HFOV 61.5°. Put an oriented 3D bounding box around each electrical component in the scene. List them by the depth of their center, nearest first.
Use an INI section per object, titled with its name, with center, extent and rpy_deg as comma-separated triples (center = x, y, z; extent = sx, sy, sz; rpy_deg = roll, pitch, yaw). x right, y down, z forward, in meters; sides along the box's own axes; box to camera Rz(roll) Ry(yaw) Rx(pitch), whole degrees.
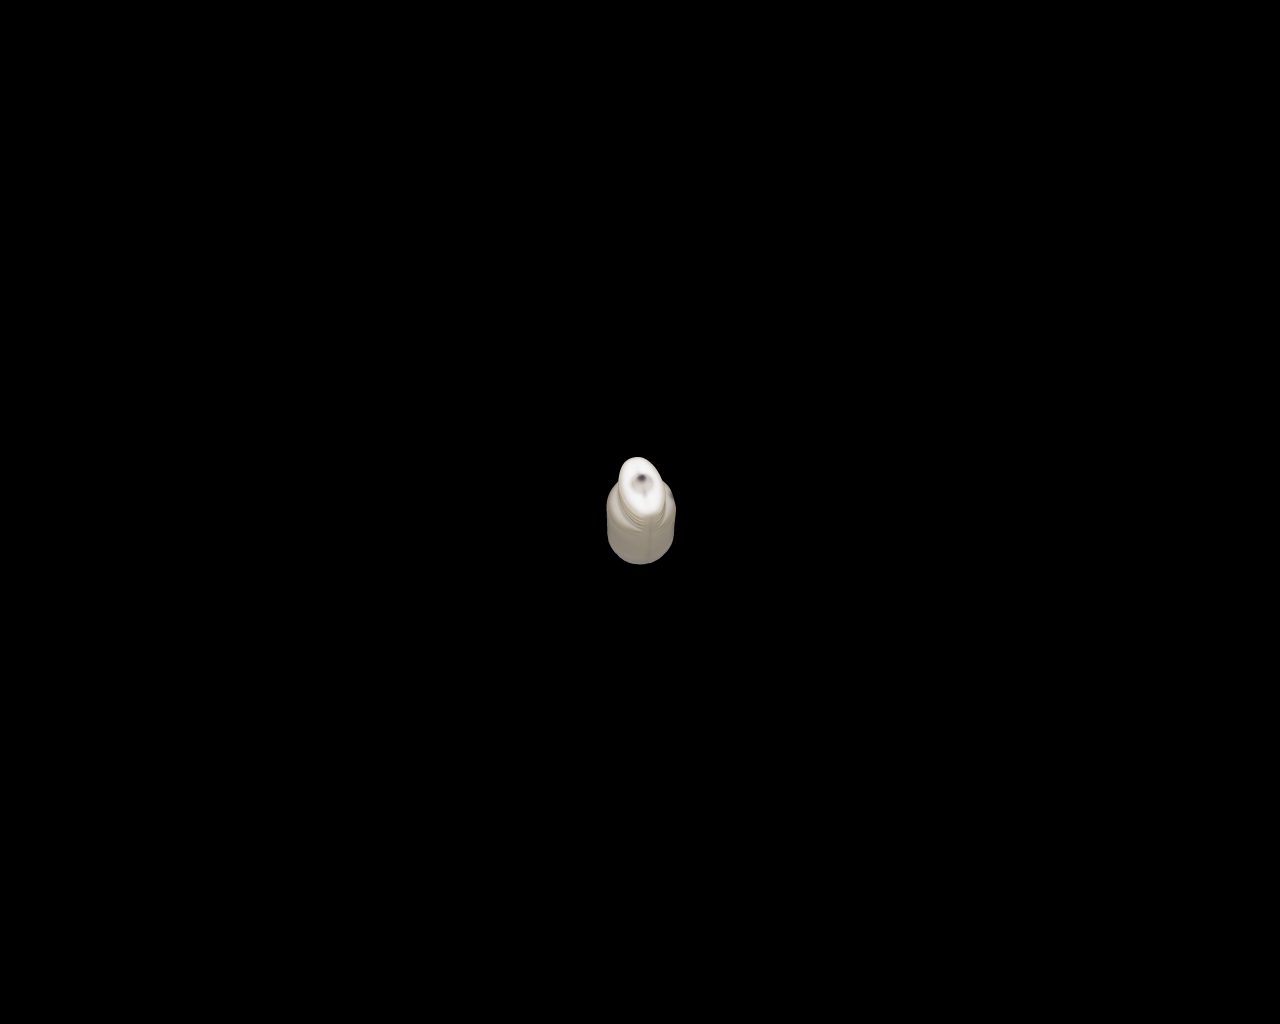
[electrical component]
center = 0.001, -0.003, 0.650
extent = 0.043, 0.043, 0.080
rpy_deg = 0, -27, 0
